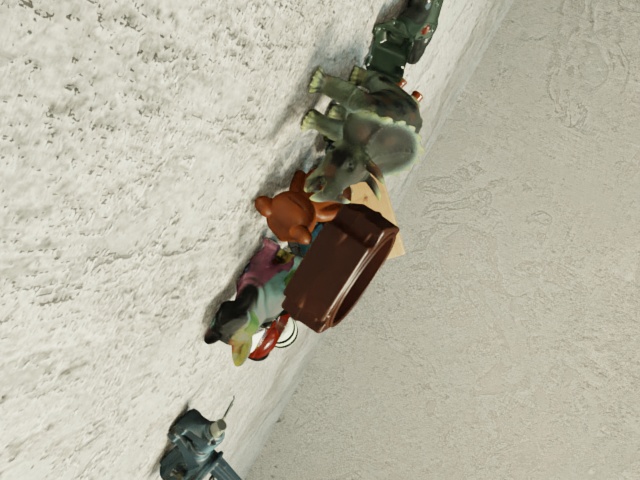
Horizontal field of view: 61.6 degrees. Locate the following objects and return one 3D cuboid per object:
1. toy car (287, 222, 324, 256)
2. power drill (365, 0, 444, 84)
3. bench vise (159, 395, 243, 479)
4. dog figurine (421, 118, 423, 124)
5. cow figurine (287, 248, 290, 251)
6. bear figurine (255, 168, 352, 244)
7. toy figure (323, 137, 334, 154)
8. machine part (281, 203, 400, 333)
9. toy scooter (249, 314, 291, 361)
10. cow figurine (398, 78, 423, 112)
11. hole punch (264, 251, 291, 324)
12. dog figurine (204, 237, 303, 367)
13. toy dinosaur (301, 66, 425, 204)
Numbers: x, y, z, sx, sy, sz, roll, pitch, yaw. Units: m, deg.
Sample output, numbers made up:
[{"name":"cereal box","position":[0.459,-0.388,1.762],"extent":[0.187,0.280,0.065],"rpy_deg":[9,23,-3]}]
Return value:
[{"name":"toy car","position":[-0.012,-0.004,1.061],"extent":[0.103,0.161,0.109],"rpy_deg":[-15,-175,33]},{"name":"power drill","position":[0.163,-0.371,0.976],"extent":[0.207,0.086,0.231],"rpy_deg":[-49,164,-32]},{"name":"bench vise","position":[-0.215,0.462,1.090],"extent":[0.223,0.240,0.129],"rpy_deg":[-46,177,16]},{"name":"dog figurine","position":[0.124,-0.216,1.222],"extent":[0.190,0.121,0.172],"rpy_deg":[-45,162,-8]},{"name":"cow figurine","position":[-0.033,0.050,1.180],"extent":[0.068,0.098,0.167],"rpy_deg":[-38,127,-52]},{"name":"bear figurine","position":[-0.027,-0.039,0.880],"extent":[0.196,0.120,0.131],"rpy_deg":[-46,167,-47]},{"name":"toy figure","position":[0.052,-0.166,0.994],"extent":[0.180,0.089,0.082],"rpy_deg":[-48,127,-66]},{"name":"machine part","position":[0.039,0.044,0.871],"extent":[0.201,0.087,0.201],"rpy_deg":[-60,165,11]},{"name":"toy scooter","position":[-0.110,0.179,1.212],"extent":[0.184,0.075,0.135],"rpy_deg":[-53,168,-48]},{"name":"cow figurine","position":[0.138,-0.248,1.053],"extent":[0.127,0.085,0.195],"rpy_deg":[-56,-162,2]},{"name":"hole punch","position":[-0.086,0.097,1.120],"extent":[0.116,0.092,0.142],"rpy_deg":[-18,150,-29]},{"name":"dog figurine","position":[-0.105,0.113,0.953],"extent":[0.219,0.109,0.191],"rpy_deg":[-55,162,-5]},{"name":"toy dinosaur","position":[0.093,-0.186,0.839],"extent":[0.405,0.192,0.131],"rpy_deg":[-44,163,-54]}]
